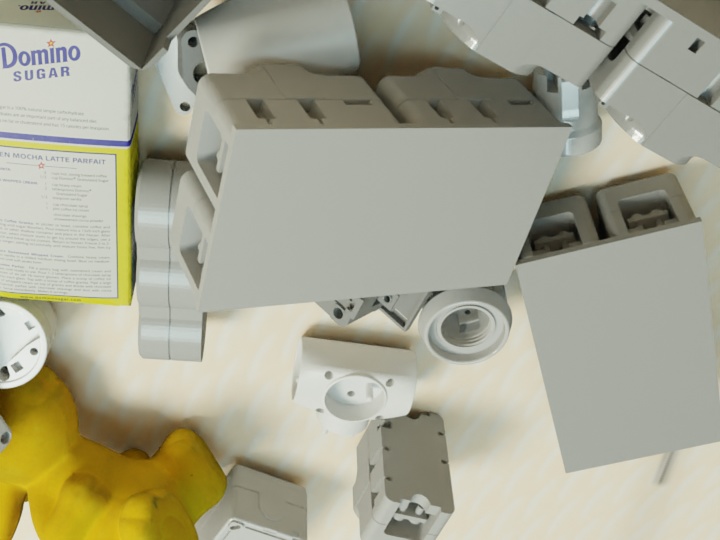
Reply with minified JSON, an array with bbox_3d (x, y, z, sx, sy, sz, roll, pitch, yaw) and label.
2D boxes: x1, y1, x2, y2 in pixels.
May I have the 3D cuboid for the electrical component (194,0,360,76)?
[{"bbox_3d":[-0.041,-0.105,0.568,0.077,0.043,0.079,-14,141,-5],"label":"electrical component"}]

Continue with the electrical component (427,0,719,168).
[{"bbox_3d":[0.115,-0.127,0.522,0.186,0.105,0.060,25,123,-20],"label":"electrical component"}]

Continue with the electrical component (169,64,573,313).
[{"bbox_3d":[0.003,-0.045,0.561,0.186,0.060,0.105,-4,131,-28],"label":"electrical component"}]

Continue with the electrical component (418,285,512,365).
[{"bbox_3d":[0.063,0.021,0.667,0.058,0.057,0.078,-17,127,10],"label":"electrical component"}]

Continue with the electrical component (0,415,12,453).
[{"bbox_3d":[-0.266,0.083,0.625,0.057,0.078,0.113,16,143,33],"label":"electrical component"}]

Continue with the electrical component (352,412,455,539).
[{"bbox_3d":[0.028,0.146,0.744,0.050,0.089,0.055,15,126,-14],"label":"electrical component"}]

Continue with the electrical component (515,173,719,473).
[{"bbox_3d":[0.163,0.036,0.682,0.105,0.060,0.186,-13,128,8],"label":"electrical component"}]

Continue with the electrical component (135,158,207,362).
[{"bbox_3d":[-0.094,-0.002,0.645,0.074,0.052,0.138,4,128,-5],"label":"electrical component"}]

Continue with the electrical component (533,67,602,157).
[{"bbox_3d":[0.113,-0.091,0.593,0.040,0.040,0.046,-6,122,3],"label":"electrical component"}]

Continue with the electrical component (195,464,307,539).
[{"bbox_3d":[-0.087,0.196,0.797,0.062,0.061,0.096,23,124,-20],"label":"electrical component"}]

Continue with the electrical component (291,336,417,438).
[{"bbox_3d":[-0.008,0.084,0.722,0.077,0.044,0.079,8,127,-9],"label":"electrical component"}]

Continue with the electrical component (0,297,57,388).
[{"bbox_3d":[-0.217,0.039,0.666,0.055,0.047,0.055,-1,104,-5],"label":"electrical component"}]

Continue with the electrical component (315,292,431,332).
[{"bbox_3d":[0.000,0.000,0.636,0.081,0.064,0.042,41,127,19],"label":"electrical component"}]
